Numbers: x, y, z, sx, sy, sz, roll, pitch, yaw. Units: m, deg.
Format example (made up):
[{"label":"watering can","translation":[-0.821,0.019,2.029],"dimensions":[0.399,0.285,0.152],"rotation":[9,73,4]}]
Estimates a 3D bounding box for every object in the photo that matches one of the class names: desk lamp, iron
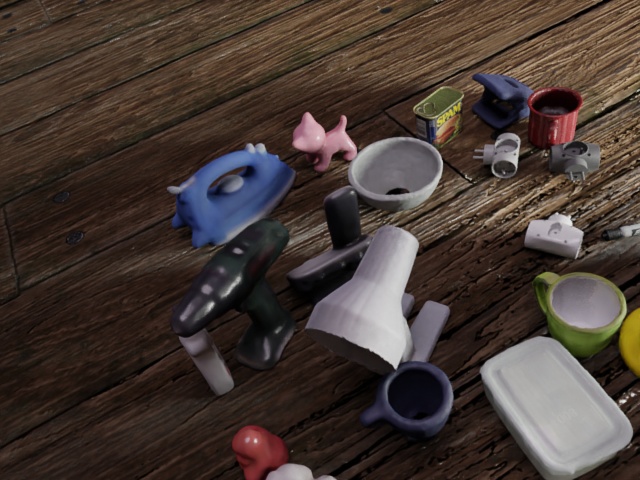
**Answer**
[{"label":"desk lamp","translation":[0.082,0.097,0.750],"dimensions":[0.117,0.214,0.203],"rotation":[16,53,27]},{"label":"iron","translation":[-0.158,-0.104,1.052],"dimensions":[0.259,0.142,0.118],"rotation":[-38,50,-20]}]

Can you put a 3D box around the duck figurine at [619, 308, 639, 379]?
[{"label":"duck figurine","translation":[0.427,0.122,0.726],"dimensions":[0.077,0.086,0.104],"rotation":[-5,47,11]}]

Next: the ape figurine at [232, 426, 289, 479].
[{"label":"ape figurine","translation":[-0.083,0.266,0.720],"dimensions":[0.076,0.092,0.078],"rotation":[-4,47,11]}]

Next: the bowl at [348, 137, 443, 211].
[{"label":"bowl","translation":[0.136,-0.105,1.023],"dimensions":[0.167,0.075,0.167],"rotation":[-7,46,8]}]

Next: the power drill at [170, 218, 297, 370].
[{"label":"power drill","translation":[-0.105,0.090,0.809],"dimensions":[0.075,0.209,0.230],"rotation":[12,52,24]}]

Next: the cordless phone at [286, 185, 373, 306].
[{"label":"cordless phone","translation":[0.008,0.003,0.878],"dimensions":[0.148,0.185,0.094],"rotation":[-30,47,-14]}]

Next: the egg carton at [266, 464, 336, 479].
[{"label":"egg carton","translation":[-0.035,0.337,0.657],"dimensions":[0.107,0.069,0.150],"rotation":[12,52,24]}]

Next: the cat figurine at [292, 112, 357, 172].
[{"label":"cat figurine","translation":[0.002,-0.199,1.116],"dimensions":[0.128,0.118,0.067],"rotation":[-26,47,-10]}]

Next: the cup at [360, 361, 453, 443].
[{"label":"cup","translation":[0.109,0.218,0.713],"dimensions":[0.118,0.095,0.091],"rotation":[-23,46,-7]}]

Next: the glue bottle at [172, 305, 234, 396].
[{"label":"glue bottle","translation":[-0.169,0.146,0.798],"dimensions":[0.037,0.173,0.078],"rotation":[-30,47,-14]}]

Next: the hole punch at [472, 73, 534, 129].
[{"label":"hole punch","translation":[0.361,-0.289,1.126],"dimensions":[0.101,0.091,0.108],"rotation":[-26,47,-10]}]
